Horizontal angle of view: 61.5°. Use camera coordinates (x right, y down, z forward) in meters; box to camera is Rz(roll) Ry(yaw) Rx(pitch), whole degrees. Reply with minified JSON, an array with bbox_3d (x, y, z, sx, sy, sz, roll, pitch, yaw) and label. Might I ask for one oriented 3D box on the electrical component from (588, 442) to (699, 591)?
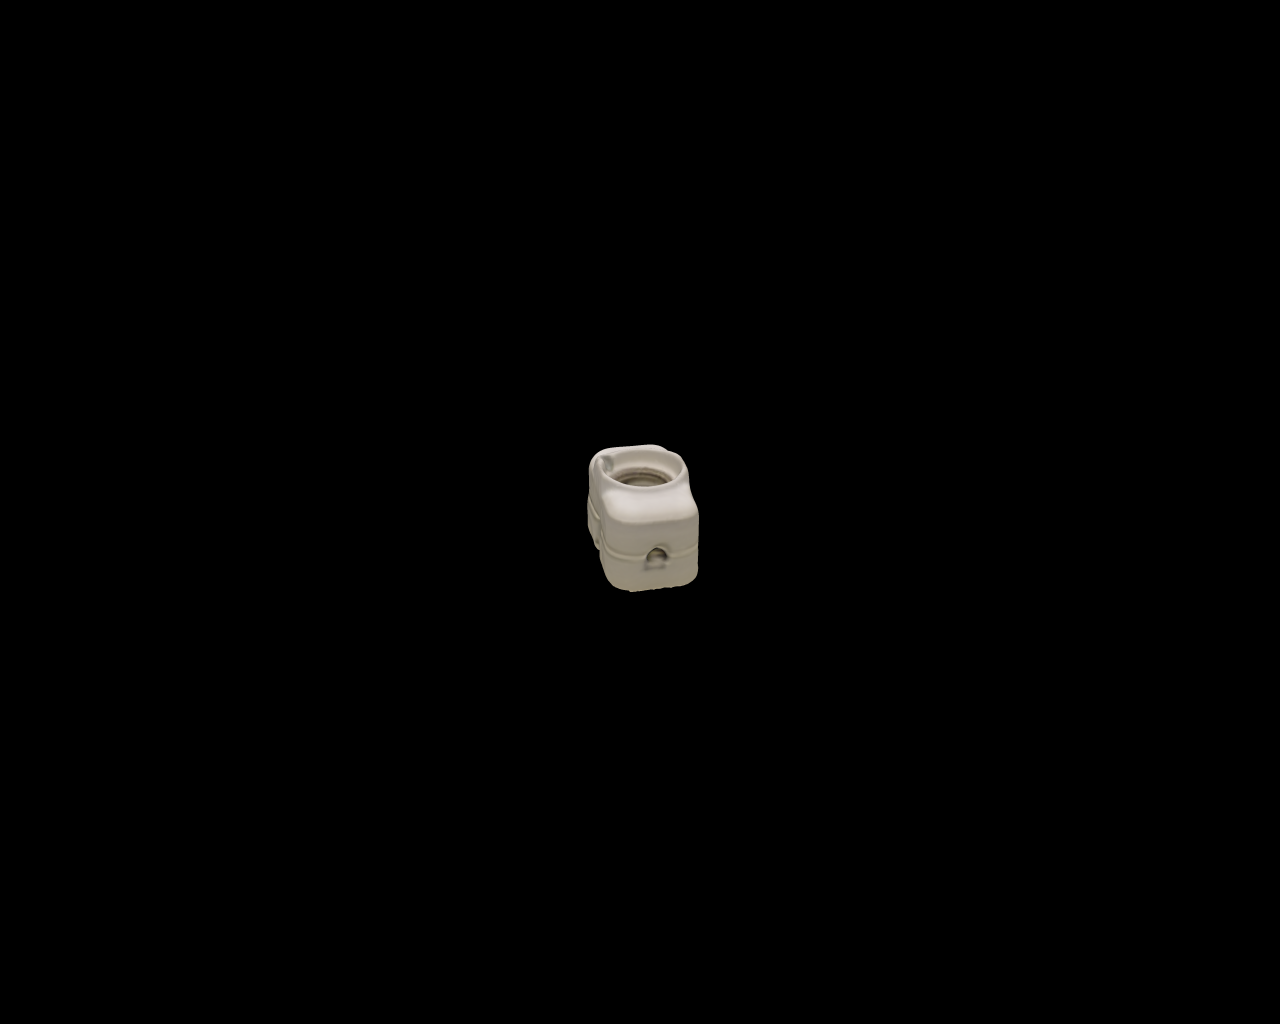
[{"bbox_3d":[0.001,-0.003,0.650,0.054,0.059,0.095,-5,29,-10],"label":"electrical component"}]
